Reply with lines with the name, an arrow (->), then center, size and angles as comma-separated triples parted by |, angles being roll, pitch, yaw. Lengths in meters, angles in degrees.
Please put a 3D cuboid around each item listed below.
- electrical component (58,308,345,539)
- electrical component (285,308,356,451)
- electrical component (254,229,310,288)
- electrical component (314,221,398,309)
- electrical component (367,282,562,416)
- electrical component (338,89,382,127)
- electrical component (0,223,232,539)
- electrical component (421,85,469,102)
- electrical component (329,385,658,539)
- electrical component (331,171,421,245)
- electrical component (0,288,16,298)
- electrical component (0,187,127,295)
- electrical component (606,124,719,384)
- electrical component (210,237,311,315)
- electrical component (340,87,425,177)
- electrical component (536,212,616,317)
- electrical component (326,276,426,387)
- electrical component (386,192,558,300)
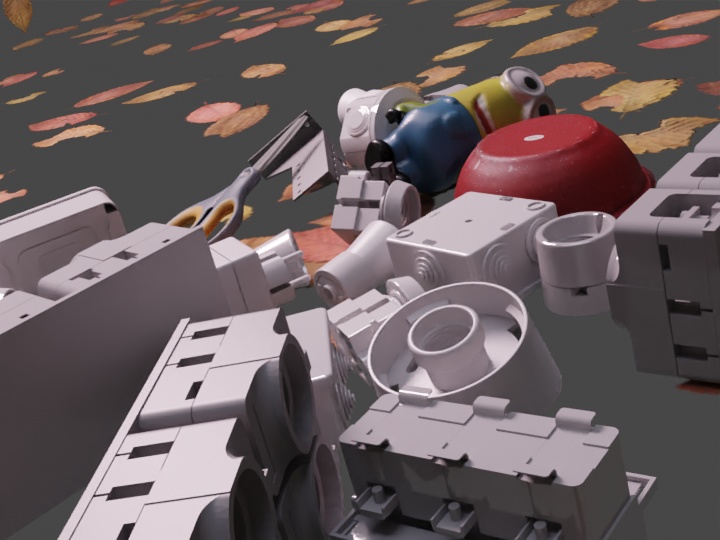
electrical component -> -0.055, 0.104, 0.452 | 0.060, 0.105, 0.186 | -10, 23, 11
electrical component -> -0.054, 0.070, 0.604 | 0.100, 0.048, 0.099 | -15, 23, 2
electrical component -> -0.074, 0.001, 0.789 | 0.065, 0.044, 0.044 | -20, 23, 1
electrical component -> 0.000, 0.000, 0.746 | 0.044, 0.044, 0.065 | 11, 39, 46
electrical component -> 0.055, 0.054, 0.585 | 0.099, 0.064, 0.099 | -17, 34, 12
electrical component -> 0.011, -0.164, 1.113 | 0.045, 0.045, 0.055 | -30, 27, -31
electrical component -> -0.166, 0.057, 0.631 | 0.186, 0.105, 0.060 | -32, 28, -35
electrical component -> 0.089, -0.141, 1.012 | 0.079, 0.043, 0.077 | 10, 34, 45
electrical component -> 0.054, 0.093, 0.464 | 0.121, 0.063, 0.079 | 4, 29, 38
electrical component -> 0.014, -0.044, 0.820 | 0.055, 0.048, 0.066 | 3, 73, 25
electrical component -> -0.277, 0.046, 0.792 | 0.057, 0.058, 0.078 | -16, 22, 6
electrical component -> -0.248, -0.013, 0.882 | 0.113, 0.078, 0.057 | -23, 27, -19
electrical component -> 0.199, -0.015, 0.590 | 0.062, 0.089, 0.150 | 6, 30, 40
electrical component -> -0.069, 0.011, 0.729 | 0.077, 0.065, 0.047 | -24, 24, -21
electrical component -> 0.025, -0.121, 0.959 | 0.051, 0.080, 0.080 | 0, 26, 44
electrical component -> 0.137, -0.005, 0.660 | 0.055, 0.047, 0.055 | -13, 23, 6
electrical component -> 0.015, 0.035, 0.649 | 0.055, 0.048, 0.066 | -29, 26, -13
electrical component -> 0.077, -0.012, 0.714 | 0.100, 0.048, 0.100 | -30, 26, -31
